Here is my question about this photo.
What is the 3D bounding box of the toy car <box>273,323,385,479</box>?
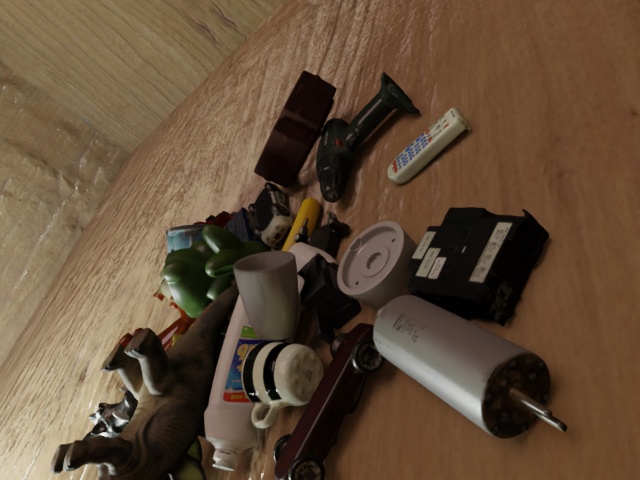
[{"bbox_3d":[0.013,0.187,0.605,0.202,0.053,0.089,-59,9,-15],"label":"toy car"}]

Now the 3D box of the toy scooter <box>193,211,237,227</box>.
[{"bbox_3d":[-0.243,-0.015,1.218,0.135,0.075,0.184,-55,30,-7],"label":"toy scooter"}]

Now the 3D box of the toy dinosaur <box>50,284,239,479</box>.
[{"bbox_3d":[-0.202,0.211,0.742,0.105,0.198,0.471,-15,42,50],"label":"toy dinosaur"}]

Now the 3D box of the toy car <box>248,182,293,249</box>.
[{"bbox_3d":[-0.097,-0.053,1.064,0.073,0.056,0.202,-51,25,14],"label":"toy car"}]

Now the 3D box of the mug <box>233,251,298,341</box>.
[{"bbox_3d":[-0.066,0.073,0.717,0.081,0.107,0.109,-7,13,1],"label":"mug"}]

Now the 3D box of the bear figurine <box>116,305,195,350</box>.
[{"bbox_3d":[-0.263,0.150,0.993,0.196,0.132,0.120,-59,2,-1],"label":"bear figurine"}]

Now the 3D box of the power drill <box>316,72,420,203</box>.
[{"bbox_3d":[0.075,-0.183,0.947,0.207,0.086,0.232,-48,24,24],"label":"power drill"}]

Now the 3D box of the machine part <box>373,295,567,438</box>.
[{"bbox_3d":[0.123,0.109,0.504,0.079,0.079,0.243,-54,28,-5],"label":"machine part"}]

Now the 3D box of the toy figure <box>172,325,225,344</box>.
[{"bbox_3d":[-0.197,0.206,0.875,0.089,0.082,0.180,-21,28,15],"label":"toy figure"}]

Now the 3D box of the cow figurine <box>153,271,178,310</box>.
[{"bbox_3d":[-0.301,0.085,1.173,0.195,0.085,0.127,0,57,55],"label":"cow figurine"}]

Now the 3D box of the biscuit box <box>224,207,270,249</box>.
[{"bbox_3d":[-0.139,0.012,1.042,0.063,0.059,0.203,-45,27,11],"label":"biscuit box"}]

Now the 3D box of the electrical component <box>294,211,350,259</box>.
[{"bbox_3d":[-0.001,-0.002,0.865,0.102,0.045,0.078,-18,40,47],"label":"electrical component"}]

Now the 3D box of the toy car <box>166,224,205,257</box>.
[{"bbox_3d":[-0.234,0.039,1.027,0.161,0.109,0.103,97,171,-64],"label":"toy car"}]

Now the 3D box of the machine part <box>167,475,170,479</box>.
[{"bbox_3d":[-0.300,0.404,0.815,0.179,0.056,0.179,-36,31,25],"label":"machine part"}]

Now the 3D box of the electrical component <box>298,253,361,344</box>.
[{"bbox_3d":[0.012,0.080,0.714,0.048,0.074,0.119,-43,24,17],"label":"electrical component"}]

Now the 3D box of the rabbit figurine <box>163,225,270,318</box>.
[{"bbox_3d":[-0.163,0.036,0.886,0.170,0.159,0.121,-15,63,-3],"label":"rabbit figurine"}]

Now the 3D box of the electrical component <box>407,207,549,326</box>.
[{"bbox_3d":[0.159,0.024,0.578,0.115,0.058,0.134,-56,27,-14],"label":"electrical component"}]

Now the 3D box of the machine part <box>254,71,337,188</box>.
[{"bbox_3d":[-0.049,-0.221,1.095,0.201,0.087,0.201,-52,14,49],"label":"machine part"}]

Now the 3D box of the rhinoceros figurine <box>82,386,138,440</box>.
[{"bbox_3d":[-0.348,0.322,0.929,0.190,0.112,0.073,-47,24,27],"label":"rhinoceros figurine"}]
